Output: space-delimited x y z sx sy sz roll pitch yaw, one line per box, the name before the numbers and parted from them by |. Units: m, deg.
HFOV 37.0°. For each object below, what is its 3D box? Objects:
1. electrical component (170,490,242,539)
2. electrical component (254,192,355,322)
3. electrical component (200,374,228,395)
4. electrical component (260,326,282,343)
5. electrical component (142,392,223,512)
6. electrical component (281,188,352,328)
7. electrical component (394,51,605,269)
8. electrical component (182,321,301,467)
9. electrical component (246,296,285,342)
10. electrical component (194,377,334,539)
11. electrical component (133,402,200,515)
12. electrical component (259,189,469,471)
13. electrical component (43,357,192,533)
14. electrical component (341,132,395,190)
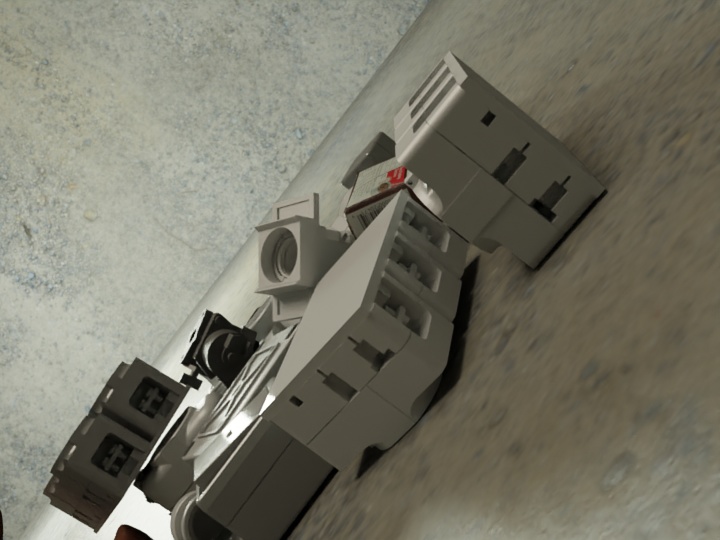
electrical component | -0.098 0.164 0.696 0.045 0.045 0.055 -56 9 -20
electrical component | -0.033 -0.006 0.717 0.042 0.064 0.081 -10 76 43
electrical component | -0.118 0.104 0.975 0.043 0.062 0.043 -51 9 11
electrical component | -0.069 0.086 0.870 0.063 0.042 0.081 -56 8 1
electrical component | -0.130 0.150 0.869 0.095 0.059 0.053 -52 9 6
electrical component | 0.000 0.000 0.823 0.138 0.052 0.074 -55 40 -3
electrical component | 0.068 -0.063 0.594 0.061 0.089 0.150 -50 9 13
electrical component | -0.062 0.098 0.733 0.108 0.056 0.109 -56 9 -20
electrical component | -0.066 0.053 0.930 0.045 0.055 0.045 -51 9 11
electrical component | -0.051 0.106 0.633 0.096 0.061 0.062 -53 9 -3
electrical component | -0.155 0.167 0.957 0.099 0.048 0.100 -55 8 -22
electrical component | 0.011 0.032 0.607 0.089 0.062 0.150 -48 10 27
electrical component | -0.215 0.153 0.929 0.105 0.060 0.186 -61 6 -28
electrical component | 0.020 -0.068 0.938 0.047 0.066 0.076 -44 12 43
